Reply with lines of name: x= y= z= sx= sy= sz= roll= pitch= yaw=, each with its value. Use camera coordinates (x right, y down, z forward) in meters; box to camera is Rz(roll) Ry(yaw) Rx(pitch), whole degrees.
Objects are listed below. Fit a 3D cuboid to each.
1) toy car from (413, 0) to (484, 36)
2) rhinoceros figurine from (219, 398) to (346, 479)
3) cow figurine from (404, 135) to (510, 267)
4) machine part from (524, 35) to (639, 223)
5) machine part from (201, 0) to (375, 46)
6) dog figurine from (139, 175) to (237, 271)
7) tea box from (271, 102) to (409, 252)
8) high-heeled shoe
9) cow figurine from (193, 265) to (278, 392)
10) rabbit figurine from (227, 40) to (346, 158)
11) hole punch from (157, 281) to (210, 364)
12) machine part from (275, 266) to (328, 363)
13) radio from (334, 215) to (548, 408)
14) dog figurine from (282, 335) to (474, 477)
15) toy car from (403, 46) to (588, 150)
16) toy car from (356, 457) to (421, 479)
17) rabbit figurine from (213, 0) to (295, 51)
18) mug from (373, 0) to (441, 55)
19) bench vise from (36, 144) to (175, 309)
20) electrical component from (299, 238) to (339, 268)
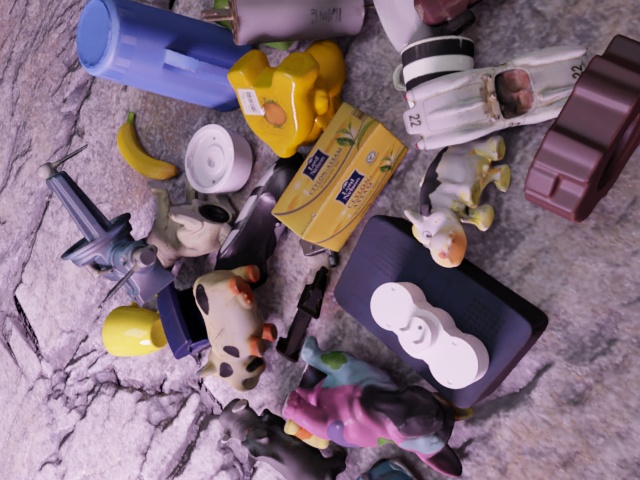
toy car: x=0.198 y=-0.309 z=0.594 sx=0.202 sy=0.053 sz=0.089 roll=-29 pitch=87 yaw=14
rhinoceros figurine: x=-0.056 y=0.287 z=0.735 sx=0.191 sy=0.112 sz=0.073 roll=31 pitch=107 yaw=24
cow figurine: x=0.142 y=-0.044 z=0.599 sx=0.098 sy=0.068 sz=0.167 roll=8 pitch=50 yaw=40
machine part: x=0.262 y=-0.096 z=0.502 sx=0.056 sy=0.179 sz=0.179 roll=36 pitch=107 yaw=29
machine part: x=-0.031 y=-0.300 z=0.703 sx=0.079 sy=0.243 sz=0.079 roll=172 pitch=90 yaw=-78
dog figurine: x=-0.225 y=0.011 z=0.890 sx=0.172 sy=0.121 sz=0.190 roll=43 pitch=125 yaw=32
tea box: x=0.027 y=-0.077 z=0.692 sx=0.068 sy=0.098 sz=0.169 roll=40 pitch=101 yaw=30
high-heeled shoe: x=-0.095 y=-0.024 z=0.817 sx=0.248 sy=0.086 sz=0.145 roll=-46 pitch=29 yaw=42
cow figurine: x=-0.132 y=0.137 z=0.790 sx=0.127 sy=0.085 sz=0.194 roll=-6 pitch=109 yaw=26
rabbit figurine: x=-0.013 y=-0.199 z=0.721 sx=0.122 sy=0.173 sz=0.162 roll=1 pitch=133 yaw=36
hole punch: x=-0.223 y=0.130 z=0.877 sx=0.116 sy=0.092 sz=0.142 roll=-35 pitch=72 yaw=32
machine part: x=-0.024 y=0.108 z=0.752 sx=0.039 sy=0.084 sz=0.138 roll=21 pitch=115 yaw=-8
radio: x=0.132 y=0.079 z=0.640 sx=0.230 sy=0.073 sz=0.131 roll=39 pitch=109 yaw=32
dog figurine: x=0.068 y=0.214 z=0.658 sx=0.219 sy=0.191 sz=0.108 roll=17 pitch=59 yaw=11
toy car: x=0.190 y=-0.152 z=0.578 sx=0.202 sy=0.056 sz=0.073 roll=-15 pitch=99 yaw=3
toy car: x=0.058 y=0.350 z=0.658 sx=0.161 sy=0.103 sz=0.109 roll=-47 pitch=62 yaw=21
rabbit figurine: x=-0.082 y=-0.390 z=0.812 sx=0.159 sy=0.121 sz=0.170 roll=21 pitch=81 yaw=40
mug: x=0.123 y=-0.292 z=0.670 sx=0.110 sy=0.081 sz=0.107 roll=-12 pitch=91 yaw=26
bench vise: x=-0.330 y=-0.012 z=0.799 sx=0.240 sy=0.129 sz=0.224 roll=59 pitch=158 yaw=-19
electrical component: x=-0.002 y=-0.002 z=0.767 sx=0.063 sy=0.021 sz=0.094 roll=-21 pitch=76 yaw=32
